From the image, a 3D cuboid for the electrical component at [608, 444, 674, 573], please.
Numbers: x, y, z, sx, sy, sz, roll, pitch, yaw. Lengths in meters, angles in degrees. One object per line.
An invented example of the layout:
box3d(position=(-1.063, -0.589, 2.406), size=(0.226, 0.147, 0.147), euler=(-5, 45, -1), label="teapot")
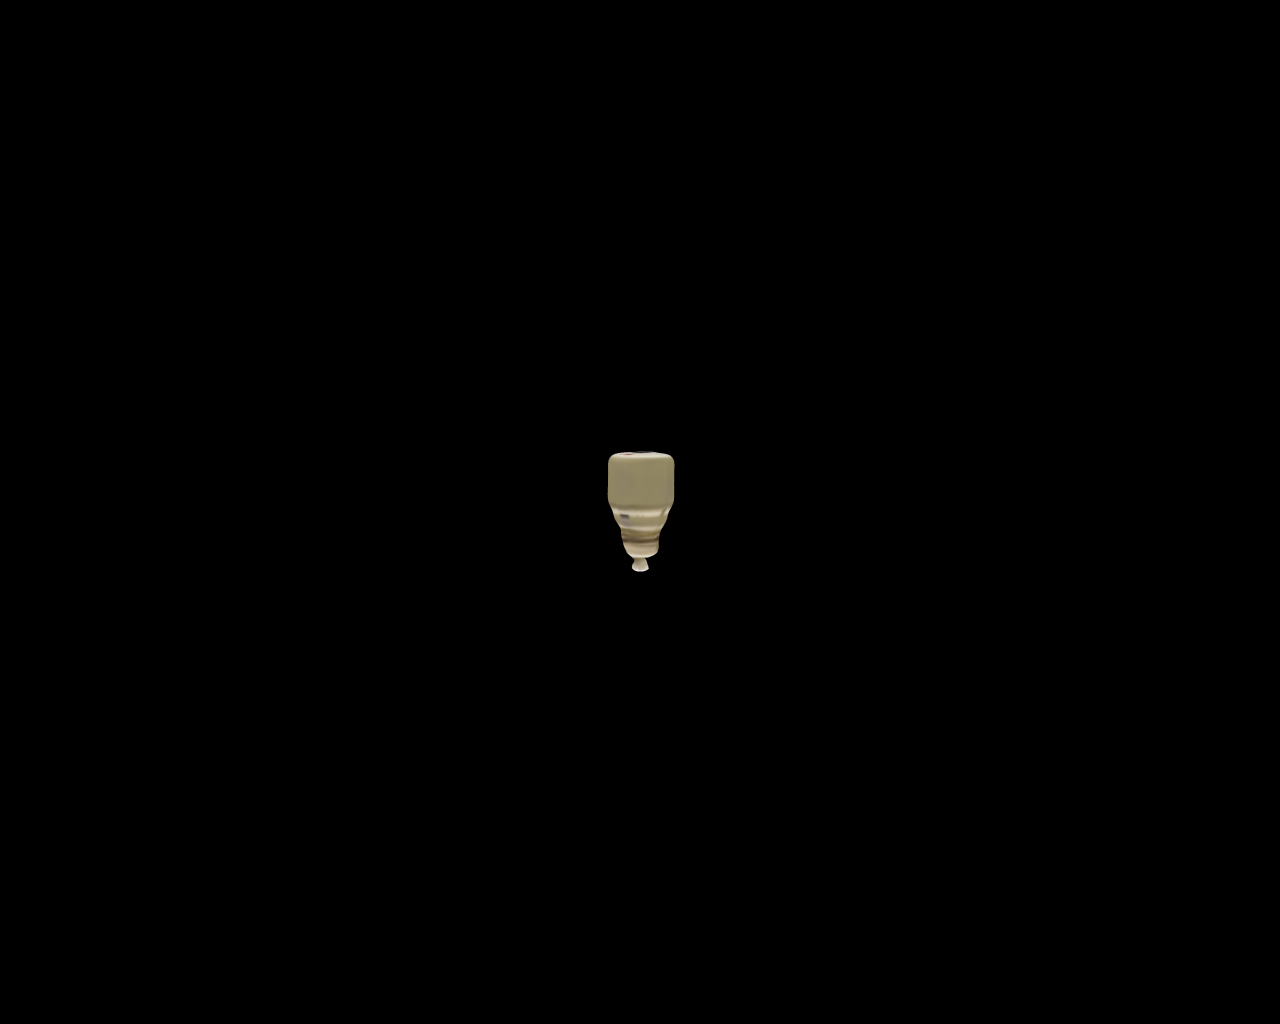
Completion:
box3d(position=(0.001, -0.003, 0.650), size=(0.040, 0.078, 0.040), euler=(0, 7, 0), label="electrical component")
